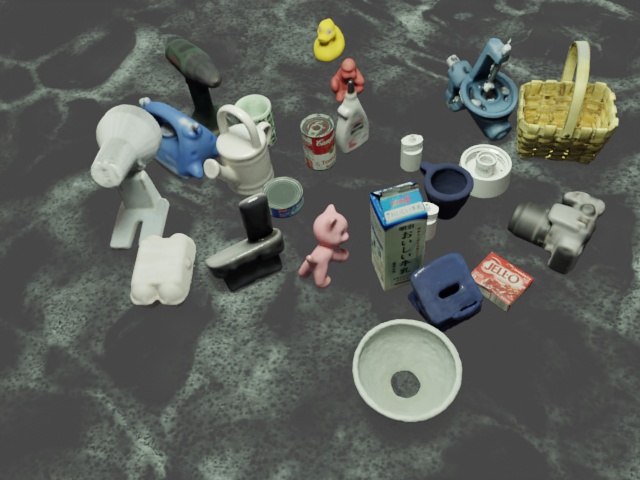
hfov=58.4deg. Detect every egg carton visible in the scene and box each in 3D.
[{"bbox_3d":[-0.285,0.056,1.054,0.107,0.069,0.150,-4,54,3],"label":"egg carton"}]

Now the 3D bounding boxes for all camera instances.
[{"bbox_3d":[0.423,-0.035,1.035,0.136,0.101,0.143,26,60,23],"label":"camera"}]

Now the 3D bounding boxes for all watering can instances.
[{"bbox_3d":[-0.157,-0.180,1.137,0.100,0.194,0.173,8,55,12],"label":"watering can"}]

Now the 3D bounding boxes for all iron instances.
[{"bbox_3d":[-0.323,-0.240,1.230,0.257,0.142,0.119,31,62,25],"label":"iron"}]

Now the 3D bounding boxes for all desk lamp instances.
[{"bbox_3d":[-0.364,-0.121,1.101,0.118,0.214,0.203,-3,54,3],"label":"desk lamp"}]

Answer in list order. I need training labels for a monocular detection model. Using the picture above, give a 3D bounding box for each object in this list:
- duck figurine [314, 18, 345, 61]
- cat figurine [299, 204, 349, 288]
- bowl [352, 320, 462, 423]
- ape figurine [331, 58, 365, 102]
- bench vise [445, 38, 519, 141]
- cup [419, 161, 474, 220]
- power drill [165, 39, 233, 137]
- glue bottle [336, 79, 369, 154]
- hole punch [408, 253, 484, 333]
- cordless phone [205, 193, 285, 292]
[{"bbox_3d":[0.021,-0.511,1.431,0.077,0.086,0.105,15,57,16],"label":"duck figurine"},{"bbox_3d":[0.009,0.004,1.034,0.067,0.118,0.128,23,59,21],"label":"cat figurine"},{"bbox_3d":[0.134,0.213,0.896,0.167,0.075,0.167,-2,54,4],"label":"bowl"},{"bbox_3d":[0.065,-0.377,1.325,0.077,0.092,0.076,13,56,15],"label":"ape figurine"},{"bbox_3d":[0.324,-0.335,1.190,0.122,0.220,0.206,-39,60,-21],"label":"bench vise"},{"bbox_3d":[0.232,-0.091,1.098,0.092,0.095,0.117,-36,58,-19],"label":"cup"},{"bbox_3d":[-0.256,-0.330,1.248,0.076,0.209,0.229,-31,57,-17],"label":"power drill"},{"bbox_3d":[0.066,-0.261,1.189,0.078,0.173,0.037,-38,59,-21],"label":"glue bottle"},{"bbox_3d":[0.215,0.089,0.969,0.109,0.091,0.101,-25,55,-13],"label":"hole punch"},{"bbox_3d":[-0.141,-0.006,1.014,0.148,0.185,0.094,-29,56,-15],"label":"cordless phone"}]
